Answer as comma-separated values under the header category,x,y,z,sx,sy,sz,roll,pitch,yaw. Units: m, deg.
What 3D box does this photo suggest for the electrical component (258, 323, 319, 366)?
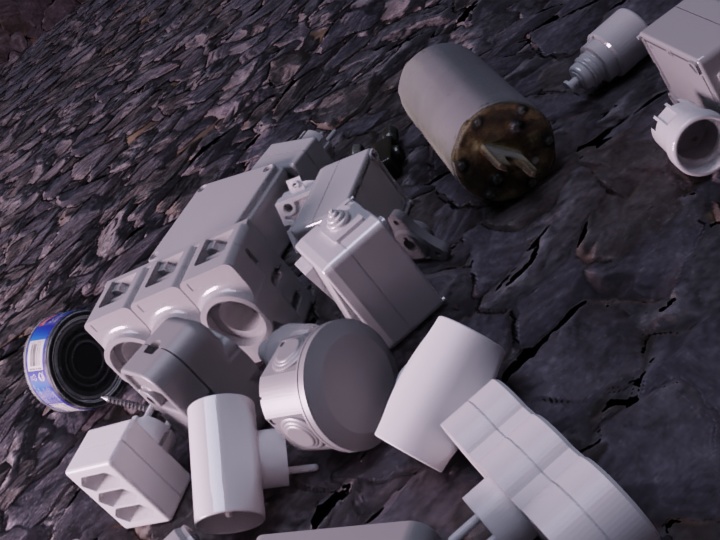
category,x,y,z,sx,sy,sz,roll,pitch,yaw
electrical component,-0.047,0.058,0.752,0.062,0.043,0.043,-1,46,51

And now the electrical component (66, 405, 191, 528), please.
category,x,y,z,sx,sy,sz,roll,pitch,yaw
electrical component,-0.153,0.128,0.749,0.047,0.065,0.076,-18,34,34

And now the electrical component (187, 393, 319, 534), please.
category,x,y,z,sx,sy,sz,roll,pitch,yaw
electrical component,-0.066,0.119,0.675,0.079,0.044,0.077,-5,59,-7

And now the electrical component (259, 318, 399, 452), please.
category,x,y,z,sx,sy,sz,roll,pitch,yaw
electrical component,-0.018,0.072,0.659,0.051,0.080,0.080,-16,35,44

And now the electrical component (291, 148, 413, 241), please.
category,x,y,z,sx,sy,sz,roll,pitch,yaw
electrical component,-0.006,-0.045,0.837,0.061,0.061,0.096,-18,34,33

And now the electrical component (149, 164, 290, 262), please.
category,x,y,z,sx,sy,sz,roll,pitch,yaw
electrical component,-0.115,-0.031,0.950,0.109,0.056,0.108,-11,38,41

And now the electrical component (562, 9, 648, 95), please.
category,x,y,z,sx,sy,sz,roll,pitch,yaw
electrical component,0.185,-0.161,0.808,0.078,0.040,0.040,-41,28,-4

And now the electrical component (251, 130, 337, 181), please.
category,x,y,z,sx,sy,sz,roll,pitch,yaw
electrical component,-0.048,-0.102,0.987,0.066,0.047,0.076,-2,45,49

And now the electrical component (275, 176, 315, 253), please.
category,x,y,z,sx,sy,sz,roll,pitch,yaw
electrical component,-0.041,-0.047,0.889,0.048,0.066,0.055,-21,15,9

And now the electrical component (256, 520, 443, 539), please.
category,x,y,z,sx,sy,sz,roll,pitch,yaw
electrical component,-0.003,0.167,0.503,0.113,0.078,0.057,-16,33,36

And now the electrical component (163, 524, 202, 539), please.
category,x,y,z,sx,sy,sz,roll,pitch,yaw
electrical component,-0.111,0.185,0.638,0.055,0.045,0.045,-44,28,-10

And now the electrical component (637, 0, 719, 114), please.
category,x,y,z,sx,sy,sz,roll,pitch,yaw
electrical component,0.235,-0.135,0.687,0.061,0.061,0.096,-36,28,4

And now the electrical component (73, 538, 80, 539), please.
category,x,y,z,sx,sy,sz,roll,pitch,yaw
electrical component,-0.159,0.191,0.666,0.043,0.062,0.043,-29,29,18

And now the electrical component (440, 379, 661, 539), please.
category,x,y,z,sx,sy,sz,roll,pitch,yaw
electrical component,0.075,0.112,0.519,0.074,0.052,0.138,-40,28,-4

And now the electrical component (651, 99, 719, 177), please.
category,x,y,z,sx,sy,sz,roll,pitch,yaw
electrical component,0.206,-0.084,0.671,0.040,0.040,0.046,-34,23,9

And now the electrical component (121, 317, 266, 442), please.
category,x,y,z,sx,sy,sz,roll,pitch,yaw
electrical component,-0.107,0.079,0.736,0.054,0.095,0.059,5,50,53

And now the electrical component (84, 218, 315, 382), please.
category,x,y,z,sx,sy,sz,roll,pitch,yaw
electrical component,-0.125,0.036,0.828,0.150,0.089,0.061,-22,32,29

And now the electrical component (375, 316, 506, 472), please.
category,x,y,z,sx,sy,sz,roll,pitch,yaw
electrical component,0.043,0.070,0.623,0.077,0.044,0.079,-61,8,-6

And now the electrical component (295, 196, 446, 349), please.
category,x,y,z,sx,sy,sz,roll,pitch,yaw
electrical component,0.000,0.000,0.726,0.061,0.096,0.062,-41,28,-4
